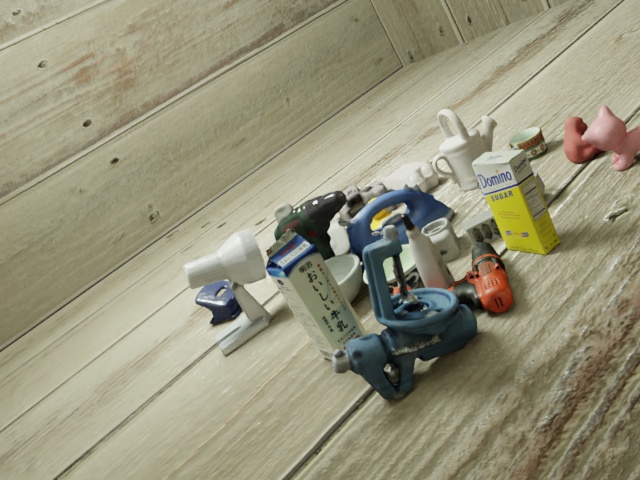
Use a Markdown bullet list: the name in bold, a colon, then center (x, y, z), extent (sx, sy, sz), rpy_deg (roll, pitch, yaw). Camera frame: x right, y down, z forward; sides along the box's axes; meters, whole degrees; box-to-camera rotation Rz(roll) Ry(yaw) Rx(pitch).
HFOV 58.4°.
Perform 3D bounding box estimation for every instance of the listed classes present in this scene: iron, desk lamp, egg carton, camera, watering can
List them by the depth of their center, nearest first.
- **iron**: center (0.162, -0.044, 1.230), extent (0.258, 0.142, 0.118), rpy_deg (-35, 18, -12)
- **desk lamp**: center (-0.192, 0.108, 1.278), extent (0.203, 0.214, 0.117), rpy_deg (-35, 18, -13)
- **watering can**: center (0.338, -0.226, 1.346), extent (0.173, 0.194, 0.100), rpy_deg (-40, 20, -25)
- **egg carton**: center (0.243, -0.158, 1.524), extent (0.107, 0.069, 0.150), rpy_deg (-39, 19, -24)
- **camera**: center (0.116, -0.109, 1.548), extent (0.143, 0.101, 0.136), rpy_deg (-29, 18, 8)

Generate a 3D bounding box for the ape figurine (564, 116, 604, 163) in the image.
- **ape figurine**: center (0.526, -0.209, 1.161), extent (0.076, 0.092, 0.078), rpy_deg (-28, 18, 10)

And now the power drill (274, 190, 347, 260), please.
- **power drill**: center (0.011, 0.004, 1.233), extent (0.228, 0.209, 0.076), rpy_deg (-14, 25, 43)

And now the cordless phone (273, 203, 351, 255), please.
- **cordless phone**: center (-0.019, -0.022, 1.395), extent (0.147, 0.185, 0.094), rpy_deg (-29, 18, 8)

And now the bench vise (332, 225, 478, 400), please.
- **bench vise**: center (0.102, 0.103, 0.799), extent (0.208, 0.220, 0.121), rpy_deg (-39, 19, -22)

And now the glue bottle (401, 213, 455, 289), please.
- **glue bottle**: center (0.178, 0.028, 0.956), extent (0.037, 0.173, 0.078), rpy_deg (-23, 20, 24)

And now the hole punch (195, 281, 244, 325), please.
- **hole punch**: center (-0.246, 0.148, 1.463), extent (0.100, 0.091, 0.109), rpy_deg (-19, 21, 32)

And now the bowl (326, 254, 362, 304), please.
- **bowl**: center (0.023, 0.104, 1.168), extent (0.167, 0.075, 0.167), rpy_deg (-28, 18, 10)

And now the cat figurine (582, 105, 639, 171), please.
- **cat figurine**: center (0.549, -0.193, 1.039), extent (0.127, 0.118, 0.067), rpy_deg (-21, 21, 29)

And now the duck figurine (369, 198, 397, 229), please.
- **duck figurine**: center (0.151, -0.062, 1.388), extent (0.078, 0.086, 0.104), rpy_deg (-39, 19, -22)
